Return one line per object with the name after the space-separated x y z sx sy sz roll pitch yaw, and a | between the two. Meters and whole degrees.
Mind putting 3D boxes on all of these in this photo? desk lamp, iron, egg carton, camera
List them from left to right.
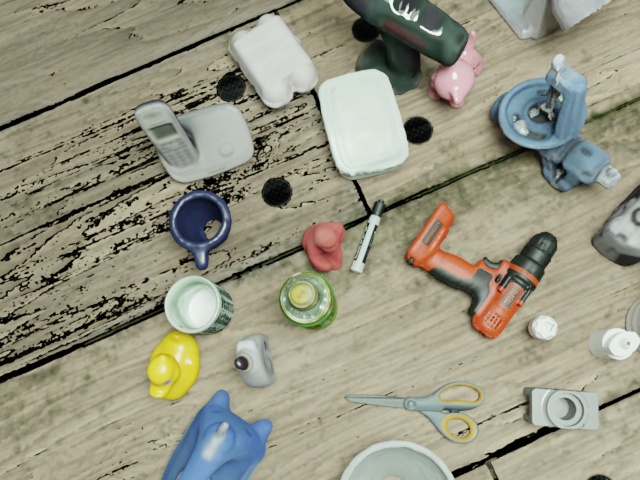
-0.175 0.342 0.779 0.118 0.141 0.258 30 82 9 | iron
-0.074 -0.290 0.930 0.107 0.069 0.150 -34 79 -3 | egg carton
0.351 -0.389 0.851 0.118 0.213 0.203 -34 79 -3 | desk lamp
0.501 -0.014 0.828 0.136 0.101 0.143 44 85 10 | camera

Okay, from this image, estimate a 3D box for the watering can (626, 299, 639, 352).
0.493 0.105 0.758 0.101 0.194 0.173 -35 79 -3 | watering can

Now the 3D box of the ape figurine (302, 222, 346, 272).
0.008 0.003 0.858 0.076 0.092 0.078 40 84 10 | ape figurine

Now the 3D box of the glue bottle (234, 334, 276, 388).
-0.095 0.168 0.791 0.037 0.173 0.078 -12 78 1 | glue bottle

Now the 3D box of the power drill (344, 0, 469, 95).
0.102 -0.308 0.853 0.229 0.208 0.076 27 82 8 | power drill

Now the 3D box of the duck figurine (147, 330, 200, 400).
-0.222 0.184 0.840 0.077 0.086 0.104 12 80 6 | duck figurine

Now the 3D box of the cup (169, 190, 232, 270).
-0.171 -0.008 0.869 0.091 0.095 0.118 -5 79 3 | cup

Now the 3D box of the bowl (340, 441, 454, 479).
0.106 0.359 0.793 0.167 0.075 0.167 -1 79 3 | bowl

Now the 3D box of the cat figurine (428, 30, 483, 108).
0.212 -0.261 0.884 0.067 0.118 0.128 24 82 8 | cat figurine

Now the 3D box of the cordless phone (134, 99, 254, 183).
-0.185 -0.164 0.854 0.147 0.185 0.094 -21 78 -1 | cordless phone

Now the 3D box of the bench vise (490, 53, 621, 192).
0.351 -0.170 0.806 0.207 0.220 0.121 29 82 8 | bench vise
